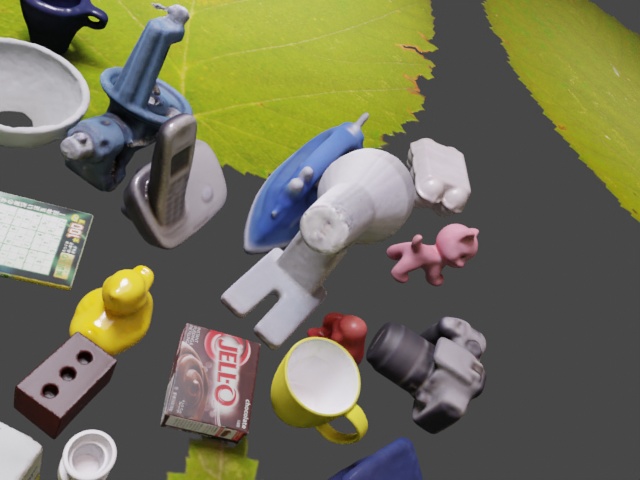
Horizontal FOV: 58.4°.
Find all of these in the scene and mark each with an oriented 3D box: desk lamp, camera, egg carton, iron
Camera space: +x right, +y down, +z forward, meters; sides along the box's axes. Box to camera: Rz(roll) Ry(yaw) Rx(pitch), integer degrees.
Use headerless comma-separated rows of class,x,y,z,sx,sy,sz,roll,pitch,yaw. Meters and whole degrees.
desk lamp,0.006,0.003,0.704,0.118,0.213,0.204,41,45,5
camera,0.140,0.150,0.743,0.137,0.100,0.143,33,45,-3
egg carton,0.208,-0.112,1.020,0.107,0.069,0.150,16,48,-19
iron,-0.011,-0.088,0.818,0.118,0.141,0.259,38,45,2

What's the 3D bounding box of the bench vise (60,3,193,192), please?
bench vise,-0.220,-0.169,0.704,0.122,0.219,0.207,22,46,-13

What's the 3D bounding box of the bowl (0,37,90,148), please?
bowl,-0.379,-0.170,0.712,0.168,0.074,0.167,16,48,-19

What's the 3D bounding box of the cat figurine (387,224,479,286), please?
cat figurine,0.182,0.012,0.868,0.128,0.117,0.067,5,52,-27

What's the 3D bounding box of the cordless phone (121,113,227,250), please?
cordless phone,-0.161,-0.089,0.698,0.094,0.185,0.148,37,45,1

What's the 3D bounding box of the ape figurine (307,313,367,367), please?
ape figurine,0.027,0.122,0.705,0.076,0.092,0.078,36,45,0

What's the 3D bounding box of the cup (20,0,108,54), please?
cup,-0.368,-0.311,0.820,0.118,0.095,0.091,17,48,-19

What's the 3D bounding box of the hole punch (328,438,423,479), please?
hole punch,0.067,0.277,0.603,0.109,0.091,0.101,-17,65,-39

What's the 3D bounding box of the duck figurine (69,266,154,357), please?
duck figurine,-0.215,0.069,0.608,0.077,0.086,0.105,36,45,0
